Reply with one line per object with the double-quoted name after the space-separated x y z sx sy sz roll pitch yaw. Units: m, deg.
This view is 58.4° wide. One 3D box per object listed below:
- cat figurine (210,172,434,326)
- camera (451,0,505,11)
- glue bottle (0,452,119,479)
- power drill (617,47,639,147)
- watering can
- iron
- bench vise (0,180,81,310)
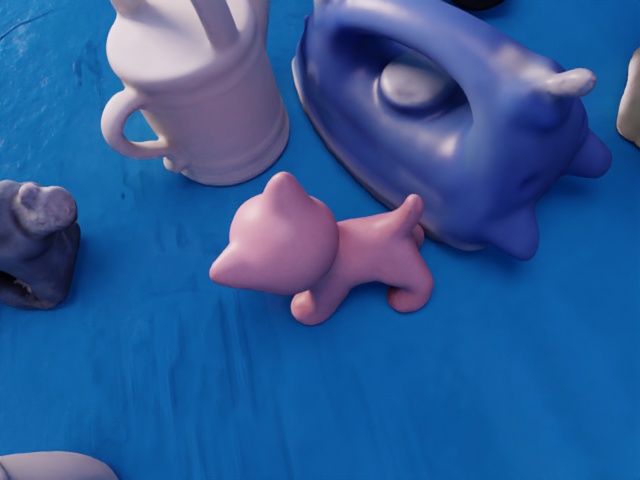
0.003 0.001 0.342 0.127 0.118 0.067 -12 61 3 "cat figurine"
0.117 -0.268 0.476 0.143 0.101 0.137 1 62 10 "camera"
-0.163 0.130 0.269 0.037 0.173 0.078 38 74 25 "glue bottle"
0.247 -0.154 0.331 0.075 0.209 0.230 15 66 18 "power drill"
-0.086 -0.136 0.387 0.100 0.194 0.173 7 63 14 "watering can"
0.059 -0.107 0.377 0.257 0.142 0.119 38 74 25 "iron"
-0.266 -0.030 0.346 0.207 0.220 0.121 -22 61 -2 "bench vise"
